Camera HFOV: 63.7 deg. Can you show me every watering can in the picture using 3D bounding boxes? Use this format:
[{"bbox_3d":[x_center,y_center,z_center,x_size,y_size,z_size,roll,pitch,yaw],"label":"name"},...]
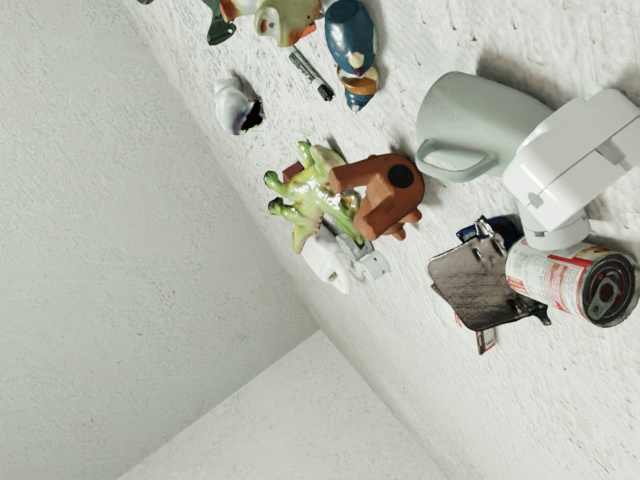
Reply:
[{"bbox_3d":[0.011,0.023,1.374,0.228,0.104,0.340,51,169,27],"label":"watering can"}]

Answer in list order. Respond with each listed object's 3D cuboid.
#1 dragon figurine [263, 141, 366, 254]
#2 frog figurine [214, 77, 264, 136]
[{"bbox_3d":[0.003,-0.055,1.099,0.246,0.123,0.400,39,152,35],"label":"dragon figurine"},{"bbox_3d":[-0.225,-0.342,1.286,0.161,0.122,0.137,40,-175,15],"label":"frog figurine"}]
